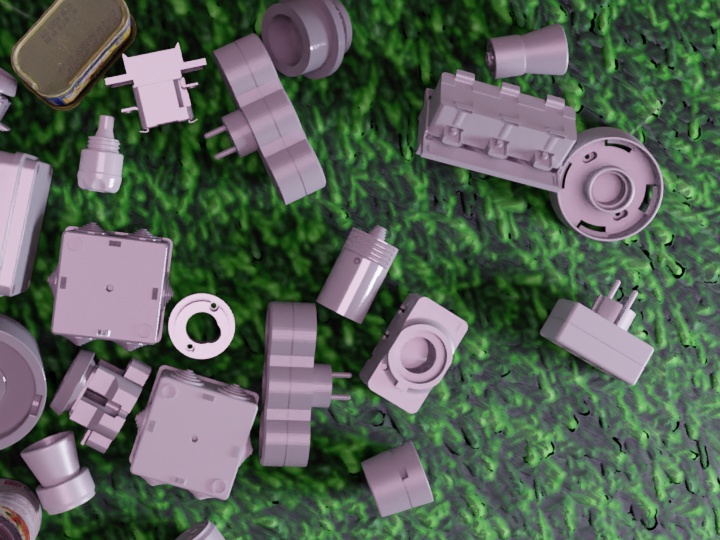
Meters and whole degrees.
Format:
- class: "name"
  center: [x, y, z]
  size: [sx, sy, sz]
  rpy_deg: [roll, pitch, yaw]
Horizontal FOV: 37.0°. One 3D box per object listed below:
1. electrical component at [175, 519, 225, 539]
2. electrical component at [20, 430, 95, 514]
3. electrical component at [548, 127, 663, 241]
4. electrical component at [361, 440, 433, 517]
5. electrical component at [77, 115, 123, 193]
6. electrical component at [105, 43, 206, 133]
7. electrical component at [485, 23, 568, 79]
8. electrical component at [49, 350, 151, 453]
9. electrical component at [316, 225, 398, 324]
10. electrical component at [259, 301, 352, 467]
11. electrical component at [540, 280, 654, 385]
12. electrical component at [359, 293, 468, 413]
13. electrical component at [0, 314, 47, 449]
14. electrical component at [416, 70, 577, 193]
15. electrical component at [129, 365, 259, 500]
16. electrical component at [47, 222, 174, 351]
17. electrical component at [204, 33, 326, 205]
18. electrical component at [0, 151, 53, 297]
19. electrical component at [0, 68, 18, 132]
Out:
- class: "electrical component"
  center: [-0.128, 0.244, 0.902]
  size: [0.045, 0.045, 0.055]
  rpy_deg: [-34, 98, -6]
- class: "electrical component"
  center: [-0.246, 0.165, 0.878]
  size: [0.045, 0.045, 0.055]
  rpy_deg: [-21, 97, -7]
- class: "electrical component"
  center: [0.215, -0.074, 0.940]
  size: [0.099, 0.064, 0.099]
  rpy_deg: [1, 101, 3]
- class: "electrical component"
  center: [0.031, 0.179, 0.919]
  size: [0.047, 0.055, 0.055]
  rpy_deg: [-20, 96, -4]
- class: "electrical component"
  center: [-0.209, -0.094, 0.874]
  size: [0.035, 0.035, 0.061]
  rpy_deg: [7, 90, -9]
- class: "electrical component"
  center: [-0.163, -0.147, 0.875]
  size: [0.081, 0.042, 0.063]
  rpy_deg: [-14, 99, -7]
- class: "electrical component"
  center: [0.141, -0.185, 0.921]
  size: [0.065, 0.044, 0.044]
  rpy_deg: [-9, 95, -4]
- class: "electrical component"
  center: [-0.214, 0.101, 0.873]
  size: [0.057, 0.058, 0.078]
  rpy_deg: [30, 89, -13]
- class: "electrical component"
  center: [0.000, 0.000, 0.908]
  size: [0.043, 0.043, 0.081]
  rpy_deg: [27, 89, -10]
- class: "electrical component"
  center: [-0.044, 0.096, 0.902]
  size: [0.074, 0.052, 0.138]
  rpy_deg: [3, 93, -9]
- class: "electrical component"
  center: [0.217, 0.046, 0.944]
  size: [0.083, 0.047, 0.075]
  rpy_deg: [30, 88, -9]
- class: "electrical component"
  center: [0.046, 0.070, 0.913]
  size: [0.050, 0.056, 0.089]
  rpy_deg: [32, 88, -10]
- class: "electrical component"
  center: [-0.303, 0.084, 0.852]
  size: [0.108, 0.060, 0.108]
  rpy_deg: [-4, 109, -12]
- class: "electrical component"
  center: [0.115, -0.118, 0.903]
  size: [0.121, 0.063, 0.078]
  rpy_deg: [14, 51, -10]
- class: "electrical component"
  center: [-0.137, 0.135, 0.891]
  size: [0.100, 0.048, 0.099]
  rpy_deg: [18, 91, -9]
- class: "electrical component"
  center: [-0.202, 0.013, 0.874]
  size: [0.100, 0.048, 0.099]
  rpy_deg: [7, 92, -9]
- class: "electrical component"
  center: [-0.090, -0.116, 0.882]
  size: [0.074, 0.052, 0.138]
  rpy_deg: [-26, 97, -7]
- class: "electrical component"
  center: [-0.285, -0.038, 0.843]
  size: [0.057, 0.078, 0.113]
  rpy_deg: [12, 92, -7]
- class: "electrical component"
  center: [-0.303, -0.137, 0.851]
  size: [0.066, 0.048, 0.055]
  rpy_deg: [31, 96, -10]
